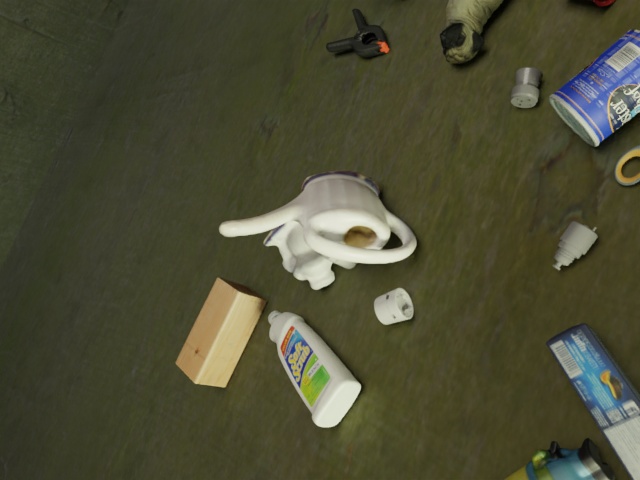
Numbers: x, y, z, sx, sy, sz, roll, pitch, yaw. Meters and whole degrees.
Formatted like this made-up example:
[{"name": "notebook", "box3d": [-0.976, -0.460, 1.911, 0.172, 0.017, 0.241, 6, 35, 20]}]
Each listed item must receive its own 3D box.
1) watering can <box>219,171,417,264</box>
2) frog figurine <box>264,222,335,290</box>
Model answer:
[{"name": "watering can", "box3d": [0.003, -0.047, 0.927, 0.229, 0.347, 0.102, -95, 18, -55]}, {"name": "frog figurine", "box3d": [-0.019, 0.016, 1.048, 0.137, 0.122, 0.160, -45, 85, 5]}]
